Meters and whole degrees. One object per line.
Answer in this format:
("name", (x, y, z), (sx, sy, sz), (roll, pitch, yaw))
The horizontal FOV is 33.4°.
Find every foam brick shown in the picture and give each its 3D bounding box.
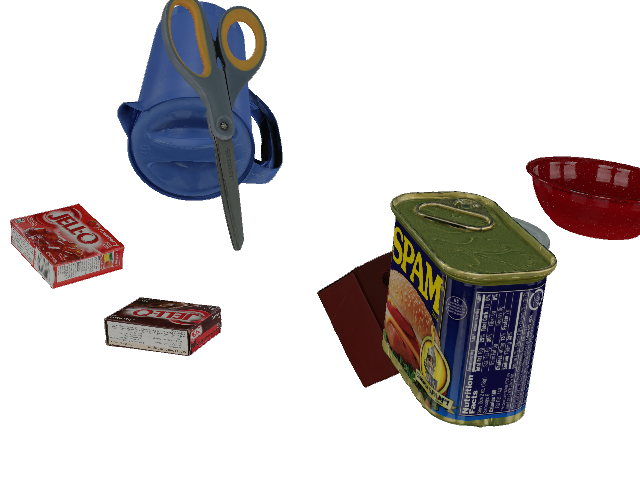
("foam brick", (0.045, 0.054, 0.742), (0.052, 0.078, 0.051), (-23, -6, -37))

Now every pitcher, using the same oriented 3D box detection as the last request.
("pitcher", (-0.130, -0.162, 1.200), (0.145, 0.149, 0.243), (-14, 39, 8))

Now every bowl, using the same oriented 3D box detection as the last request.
("bowl", (0.291, -0.041, 1.113), (0.162, 0.055, 0.162), (5, 19, -2))

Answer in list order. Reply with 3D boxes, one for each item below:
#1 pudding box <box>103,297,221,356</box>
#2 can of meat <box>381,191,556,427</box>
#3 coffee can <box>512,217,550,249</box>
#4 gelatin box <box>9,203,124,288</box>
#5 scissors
("pudding box", (-0.187, 0.102, 1.271), (0.114, 0.039, 0.090), (3, 14, 19))
("can of meat", (0.069, 0.032, 0.532), (0.057, 0.084, 0.102), (-3, 24, -15))
("coffee can", (0.147, 0.056, 0.978), (0.103, 0.140, 0.103), (5, 23, -2))
("gelatin box", (-0.237, 0.003, 0.997), (0.073, 0.030, 0.089), (-16, 40, -37))
("scissors", (-0.064, -0.101, 0.838), (0.096, 0.202, 0.016), (-22, 2, -31))
